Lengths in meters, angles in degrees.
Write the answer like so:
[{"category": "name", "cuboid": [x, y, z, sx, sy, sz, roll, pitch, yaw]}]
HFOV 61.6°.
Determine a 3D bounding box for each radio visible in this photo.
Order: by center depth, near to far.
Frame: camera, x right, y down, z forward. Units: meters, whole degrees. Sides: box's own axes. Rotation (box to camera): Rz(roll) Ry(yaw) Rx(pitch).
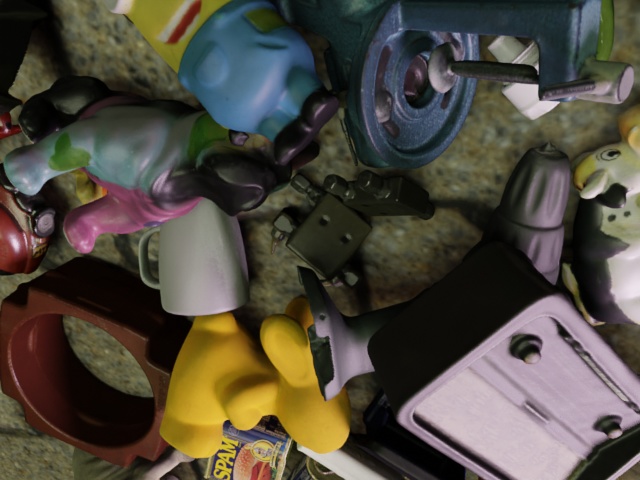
[{"category": "radio", "cuboid": [0.156, 0.111, 0.399, 0.131, 0.073, 0.229, -44, 122, 12]}]

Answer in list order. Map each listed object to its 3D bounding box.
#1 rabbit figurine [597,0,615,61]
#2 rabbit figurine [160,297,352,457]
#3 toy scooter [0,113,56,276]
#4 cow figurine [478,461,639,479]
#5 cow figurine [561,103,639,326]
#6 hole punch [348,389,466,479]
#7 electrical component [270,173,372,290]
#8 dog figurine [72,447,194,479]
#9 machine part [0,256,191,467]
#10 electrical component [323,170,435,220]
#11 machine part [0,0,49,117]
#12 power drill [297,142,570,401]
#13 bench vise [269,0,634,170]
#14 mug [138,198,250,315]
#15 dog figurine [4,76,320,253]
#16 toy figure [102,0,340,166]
[{"category": "rabbit figurine", "cuboid": [0.185, -0.178, 0.307, 0.170, 0.121, 0.159, 19, 140, -9]}, {"category": "rabbit figurine", "cuboid": [-0.046, 0.135, 0.522, 0.173, 0.122, 0.162, 22, 101, 12]}, {"category": "toy scooter", "cuboid": [-0.324, -0.058, 0.535, 0.135, 0.075, 0.183, -30, 98, 25]}, {"category": "cow figurine", "cuboid": [0.247, 0.245, 0.502, 0.195, 0.085, 0.127, 13, 111, 9]}, {"category": "cow figurine", "cuboid": [0.223, -0.013, 0.398, 0.098, 0.068, 0.167, -15, 109, 27]}, {"category": "hole punch", "cuboid": [0.099, 0.188, 0.521, 0.142, 0.092, 0.115, 28, 158, 2]}, {"category": "electrical component", "cuboid": [0.001, -0.001, 0.483, 0.102, 0.045, 0.078, 33, 91, -3]}, {"category": "dog figurine", "cuboid": [-0.253, 0.303, 0.612, 0.172, 0.190, 0.121, 17, 117, 10]}, {"category": "machine part", "cuboid": [-0.237, 0.132, 0.589, 0.201, 0.087, 0.201, 21, 116, 6]}, {"category": "electrical component", "cuboid": [0.051, -0.034, 0.440, 0.063, 0.094, 0.021, 1, 77, 46]}, {"category": "machine part", "cuboid": [-0.269, -0.159, 0.449, 0.084, 0.139, 0.039, -20, 147, 19]}, {"category": "power drill", "cuboid": [0.088, 0.042, 0.430, 0.207, 0.086, 0.231, -12, 121, -13]}, {"category": "bench vise", "cuboid": [0.067, -0.134, 0.332, 0.241, 0.129, 0.223, 26, 134, 43]}, {"category": "mug", "cuboid": [-0.120, 0.007, 0.505, 0.110, 0.081, 0.107, 4, 101, 23]}, {"category": "dog figurine", "cuboid": [-0.116, -0.082, 0.438, 0.219, 0.192, 0.108, -17, 134, -1]}, {"category": "toy figure", "cuboid": [-0.066, -0.128, 0.341, 0.180, 0.089, 0.082, 45, 88, 0]}]
